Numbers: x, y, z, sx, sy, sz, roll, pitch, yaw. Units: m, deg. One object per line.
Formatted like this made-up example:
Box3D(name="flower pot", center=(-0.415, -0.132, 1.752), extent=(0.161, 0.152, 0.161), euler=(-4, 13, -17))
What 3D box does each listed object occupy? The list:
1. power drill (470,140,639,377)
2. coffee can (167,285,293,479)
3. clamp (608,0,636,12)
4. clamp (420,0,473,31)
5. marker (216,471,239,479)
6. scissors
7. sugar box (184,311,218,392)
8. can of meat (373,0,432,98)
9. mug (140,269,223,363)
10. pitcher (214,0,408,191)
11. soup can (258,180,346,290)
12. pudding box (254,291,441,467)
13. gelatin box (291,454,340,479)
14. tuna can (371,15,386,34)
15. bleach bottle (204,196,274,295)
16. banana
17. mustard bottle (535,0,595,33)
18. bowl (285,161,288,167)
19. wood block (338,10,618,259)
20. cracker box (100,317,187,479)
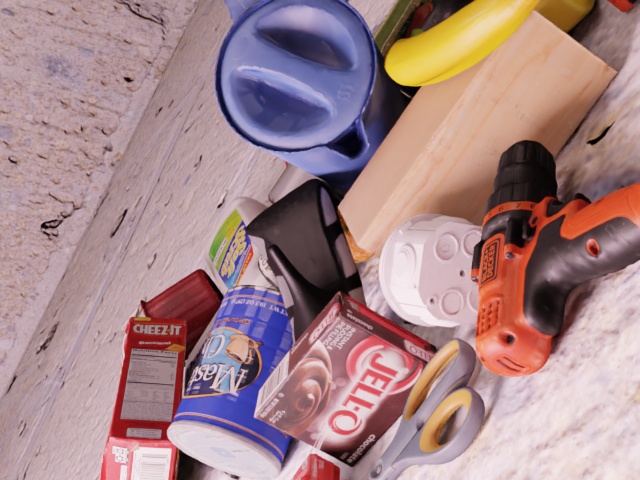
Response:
Box3D(name="power drill", center=(0.165, -0.025, 0.645), extent=(0.188, 0.057, 0.184), euler=(-44, 27, 47))
Box3D(name="coffee can", center=(-0.061, 0.125, 0.939), extent=(0.103, 0.102, 0.140), euler=(-31, 33, 57))
Box3D(name="clamp", center=(0.252, -0.254, 0.798), extent=(0.120, 0.039, 0.171), euler=(-36, 34, 63))
Box3D(name="clamp", center=(0.125, -0.217, 0.927), extent=(0.164, 0.036, 0.210), euler=(-56, 1, -37))
Box3D(name="marker", center=(-0.100, 0.245, 0.993), extent=(0.121, 0.020, 0.020), euler=(-58, 18, 5))
Box3D(name="scissors", center=(0.053, 0.160, 0.719), extent=(0.202, 0.016, 0.096), euler=(-61, 19, 6))
Box3D(name="sugar box", center=(-0.106, 0.145, 1.122), extent=(0.093, 0.048, 0.176), euler=(-57, 19, 16))
Box3D(name="can of meat", center=(0.101, -0.188, 1.028), extent=(0.102, 0.084, 0.057), euler=(-58, 18, 6))
Box3D(name="mug", center=(-0.146, 0.092, 1.247), extent=(0.081, 0.117, 0.093), euler=(-33, 60, -1))
Box3D(name="pitcher", center=(0.005, -0.124, 0.936), extent=(0.242, 0.145, 0.149), euler=(28, -112, -72))
Box3D(name="soup can", center=(-0.007, 0.001, 1.048), extent=(0.102, 0.068, 0.068), euler=(-53, 19, 21))
Box3D(name="pudding box", center=(0.019, 0.103, 0.779), extent=(0.114, 0.090, 0.039), euler=(-51, 18, 27))
Box3D(name="gelatin box", center=(-0.018, 0.212, 0.781), extent=(0.089, 0.030, 0.073), euler=(-58, 11, 25))
Box3D(name="tuna can", center=(0.074, -0.216, 1.228), extent=(0.086, 0.033, 0.086), euler=(-51, 20, 26))
Box3D(name="bleach bottle", center=(-0.068, 0.027, 1.185), extent=(0.102, 0.068, 0.251), euler=(-58, 20, 5))
Box3D(name="banana", center=(0.091, -0.146, 0.770), extent=(0.069, 0.037, 0.198), euler=(-63, 19, -10))
Box3D(name="mustard bottle", center=(0.146, -0.159, 0.902), extent=(0.192, 0.058, 0.096), euler=(-46, 22, 38))
Box3D(name="bowl", center=(0.007, -0.113, 1.211), extent=(0.162, 0.055, 0.162), euler=(-51, 20, 26))
Box3D(name="wood block", center=(0.113, -0.072, 0.803), extent=(0.206, 0.090, 0.091), euler=(-55, 18, 12))
Box3D(name="cracker box", center=(-0.181, 0.203, 1.096), extent=(0.213, 0.072, 0.164), euler=(-98, 16, -62))
